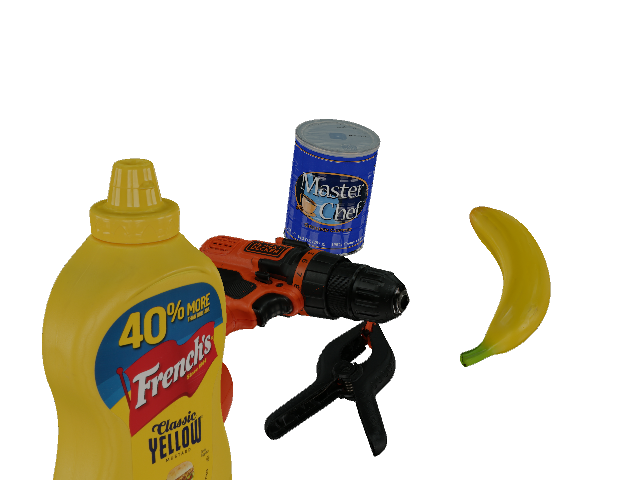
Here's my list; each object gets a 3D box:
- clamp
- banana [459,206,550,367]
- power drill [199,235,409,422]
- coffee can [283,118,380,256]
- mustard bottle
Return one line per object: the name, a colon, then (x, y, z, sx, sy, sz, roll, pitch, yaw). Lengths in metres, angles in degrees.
clamp: (0.035, 0.144, 1.043, 0.120, 0.039, 0.171, 16, 46, 24)
banana: (0.153, 0.028, 0.876, 0.070, 0.037, 0.197, 2, 36, 10)
power drill: (-0.051, 0.062, 0.779, 0.185, 0.057, 0.187, 9, 31, 32)
coffee can: (0.013, -0.065, 1.308, 0.102, 0.140, 0.103, 6, 28, -3)
mustard bottle: (-0.086, 0.056, 0.508, 0.058, 0.192, 0.096, 14, 21, 40)
